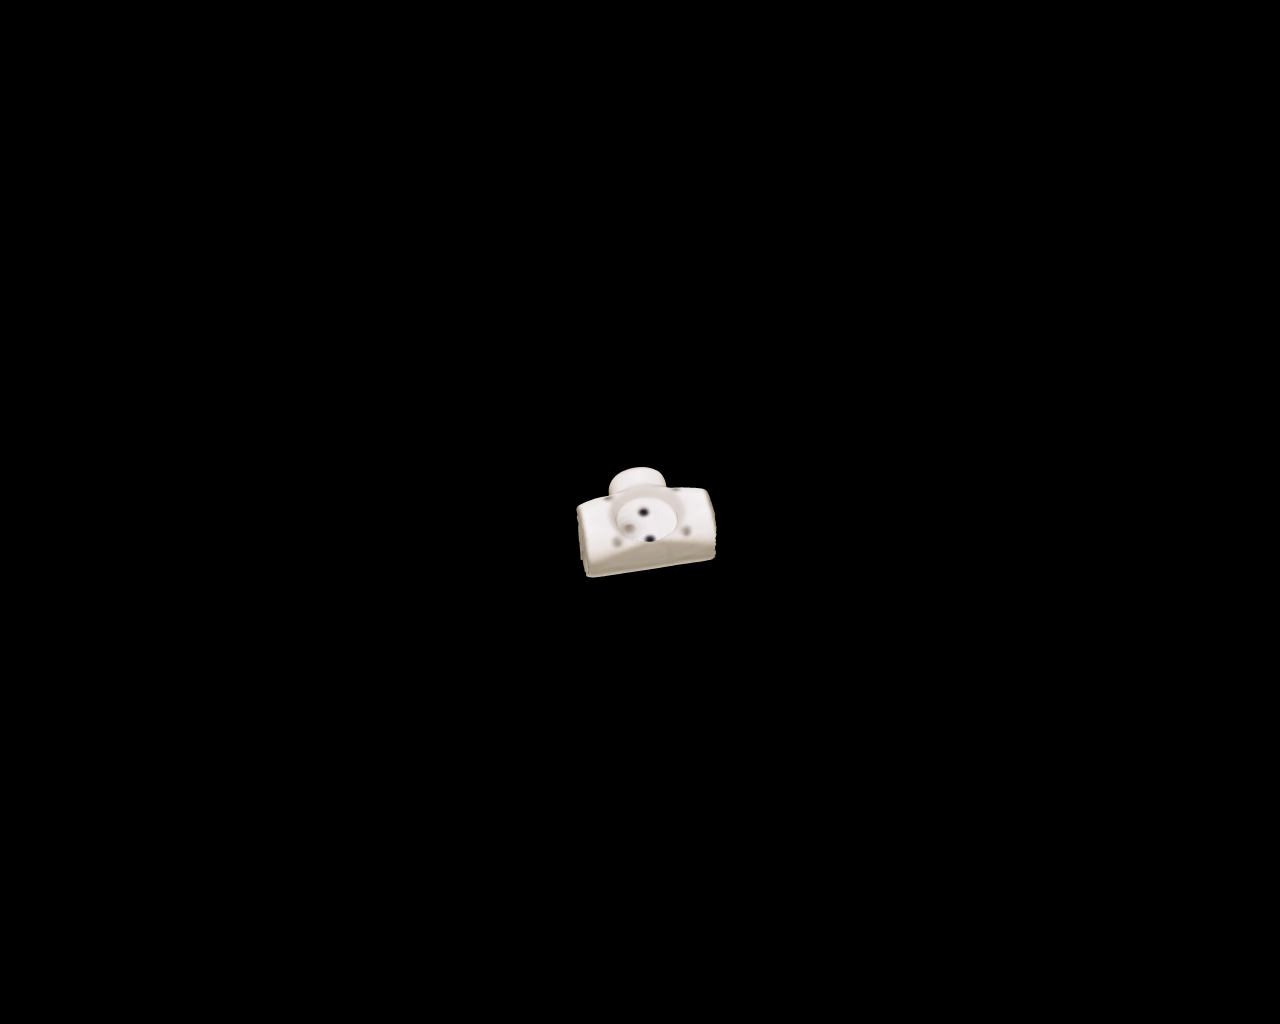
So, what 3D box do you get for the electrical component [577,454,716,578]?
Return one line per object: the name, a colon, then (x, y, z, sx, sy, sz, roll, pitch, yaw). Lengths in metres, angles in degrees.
electrical component: (0.001, -0.003, 0.650, 0.077, 0.079, 0.044, -8, -33, -5)
